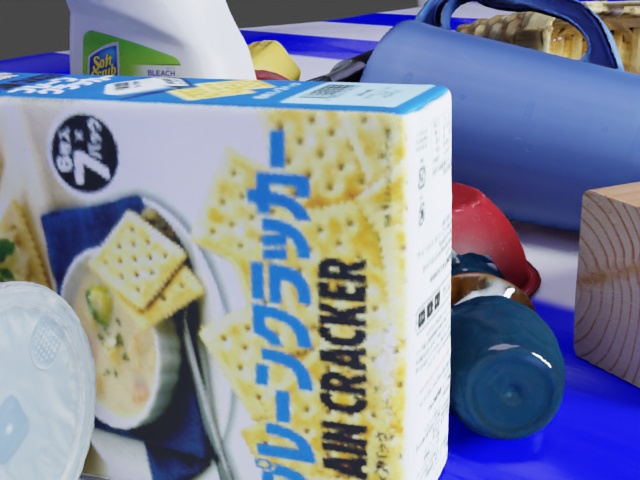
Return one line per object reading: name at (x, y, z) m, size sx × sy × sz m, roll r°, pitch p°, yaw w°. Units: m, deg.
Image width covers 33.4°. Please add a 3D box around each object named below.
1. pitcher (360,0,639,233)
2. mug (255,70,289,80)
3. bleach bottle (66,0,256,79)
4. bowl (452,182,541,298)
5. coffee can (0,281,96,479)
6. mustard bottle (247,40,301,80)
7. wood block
pitcher at (0.155, -0.082, 0.752) m, size 0.243 × 0.149 × 0.144 m, roll 16°, pitch 48°, yaw 28°
mug at (-0.049, -0.043, 0.705) m, size 0.082 × 0.117 × 0.093 m, roll -21°, pitch -3°, yaw 42°
bleach bottle at (-0.063, -0.048, 0.488) m, size 0.103 × 0.251 × 0.068 m, roll 4°, pitch 17°, yaw 18°
bowl at (0.057, -0.001, 0.668) m, size 0.162 × 0.055 × 0.162 m, roll -2°, pitch 16°, yaw 0°
coffee can at (-0.170, 0.060, 0.395) m, size 0.140 × 0.103 × 0.102 m, roll 5°, pitch 18°, yaw 22°
mustard bottle at (-0.097, -0.075, 0.802) m, size 0.096 × 0.058 × 0.191 m, roll -24°, pitch 19°, yaw 50°
wood block at (0.241, 0.012, 0.541) m, size 0.205 × 0.090 × 0.091 m, roll -9°, pitch 19°, yaw -24°
